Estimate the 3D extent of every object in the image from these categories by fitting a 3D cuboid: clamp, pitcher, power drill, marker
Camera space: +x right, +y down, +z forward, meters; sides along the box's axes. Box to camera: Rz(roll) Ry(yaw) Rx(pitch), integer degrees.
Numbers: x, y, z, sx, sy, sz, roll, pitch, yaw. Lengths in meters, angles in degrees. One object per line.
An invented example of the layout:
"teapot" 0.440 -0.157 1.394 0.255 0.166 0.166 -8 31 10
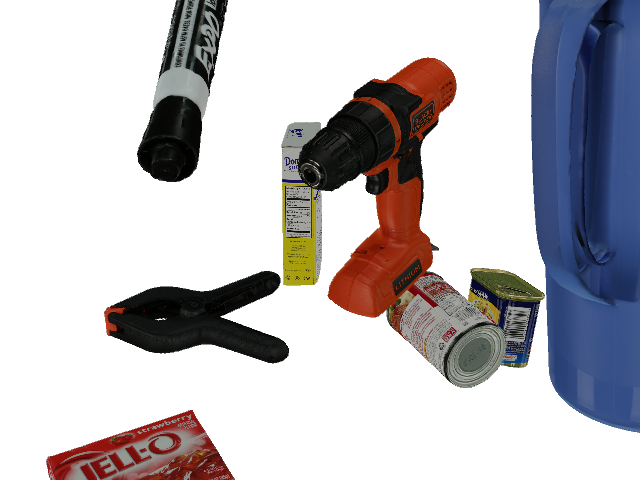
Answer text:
"clamp" -0.111 0.066 0.995 0.171 0.039 0.120 5 29 0
"pitcher" 0.165 -0.027 0.530 0.149 0.243 0.145 -3 21 0
"power drill" 0.044 -0.033 0.844 0.057 0.188 0.184 25 42 28
"marker" -0.045 -0.063 0.365 0.020 0.020 0.121 0 44 3

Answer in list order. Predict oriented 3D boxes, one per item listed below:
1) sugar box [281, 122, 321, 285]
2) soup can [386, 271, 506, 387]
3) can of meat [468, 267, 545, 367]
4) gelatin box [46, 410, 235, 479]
"sugar box" -0.022 -0.044 1.267 0.048 0.176 0.093 -1 23 5
"soup can" 0.115 0.081 0.982 0.068 0.068 0.102 0 25 -30
"can of meat" 0.201 0.086 1.193 0.057 0.084 0.102 4 14 -18
"gelatin box" -0.098 0.134 0.585 0.089 0.030 0.073 -15 28 -20
